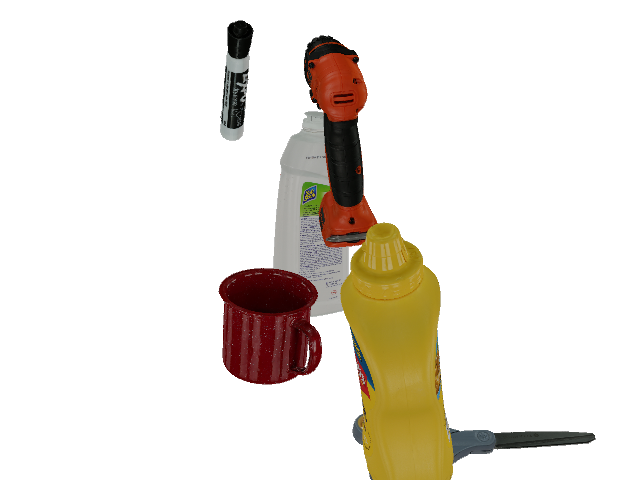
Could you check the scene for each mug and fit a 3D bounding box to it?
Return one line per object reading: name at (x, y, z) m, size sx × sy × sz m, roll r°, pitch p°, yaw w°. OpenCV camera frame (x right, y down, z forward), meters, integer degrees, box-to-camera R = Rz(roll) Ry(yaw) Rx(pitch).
mug at (-0.043, 0.087, 1.010) m, size 0.117 × 0.081 × 0.093 m, roll 25°, pitch 32°, yaw 36°

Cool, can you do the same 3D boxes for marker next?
marker at (-0.065, -0.122, 0.819) m, size 0.020 × 0.020 × 0.121 m, roll 0°, pitch -34°, yaw -8°

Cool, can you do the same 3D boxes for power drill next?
power drill at (0.017, -0.101, 1.056) m, size 0.057 × 0.188 × 0.184 m, roll -8°, pitch 24°, yaw -1°

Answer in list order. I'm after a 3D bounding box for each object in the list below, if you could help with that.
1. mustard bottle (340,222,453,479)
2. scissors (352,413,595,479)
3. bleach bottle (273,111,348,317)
mustard bottle at (0.046, 0.069, 0.645) m, size 0.058 × 0.191 × 0.096 m, roll -7°, pitch 39°, yaw 2°
scissors at (0.124, 0.177, 0.870) m, size 0.202 × 0.016 × 0.096 m, roll 7°, pitch 35°, yaw 7°
bleach bottle at (-0.005, -0.033, 1.316) m, size 0.102 × 0.251 × 0.068 m, roll -8°, pitch 22°, yaw -32°
